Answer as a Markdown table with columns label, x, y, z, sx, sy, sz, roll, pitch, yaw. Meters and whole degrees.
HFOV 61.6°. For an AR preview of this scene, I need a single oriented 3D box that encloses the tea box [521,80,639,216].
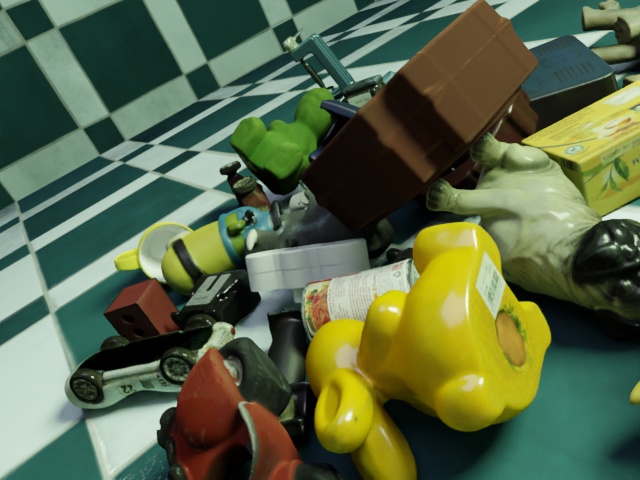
| label | x | y | z | sx | sy | sz | roll | pitch | yaw |
| --- | --- | --- | --- | --- | --- | --- | --- | --- | --- |
| tea box | 0.303 | -0.097 | 0.531 | 0.170 | 0.068 | 0.098 | -27 | 25 | 0 |

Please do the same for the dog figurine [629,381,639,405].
| label | x | y | z | sx | sy | sz | roll | pitch | yaw |
| --- | --- | --- | --- | --- | --- | --- | --- | --- | --- |
| dog figurine | 0.248 | 0.003 | 0.296 | 0.219 | 0.108 | 0.192 | -31 | 70 | -15 |

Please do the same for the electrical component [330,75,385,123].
| label | x | y | z | sx | sy | sz | roll | pitch | yaw |
| --- | --- | --- | --- | --- | --- | --- | --- | --- | --- |
| electrical component | 0.085 | -0.175 | 0.810 | 0.115 | 0.134 | 0.058 | -10 | 27 | 29 |

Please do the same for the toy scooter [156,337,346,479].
| label | x | y | z | sx | sy | sz | roll | pitch | yaw |
| --- | --- | --- | --- | --- | --- | --- | --- | --- | --- |
| toy scooter | -0.065 | 0.159 | 0.365 | 0.135 | 0.075 | 0.184 | -40 | 43 | -2 |

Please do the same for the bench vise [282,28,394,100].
| label | x | y | z | sx | sy | sz | roll | pitch | yaw |
| --- | --- | --- | --- | --- | --- | --- | --- | --- | --- |
| bench vise | 0.039 | -0.260 | 0.920 | 0.224 | 0.240 | 0.129 | -31 | 24 | 29 |

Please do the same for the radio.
| label | x | y | z | sx | sy | sz | roll | pitch | yaw |
| --- | --- | --- | --- | --- | --- | --- | --- | --- | --- |
| radio | 0.306 | -0.201 | 0.727 | 0.131 | 0.073 | 0.230 | -17 | 25 | 20 |

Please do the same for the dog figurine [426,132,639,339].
| label | x | y | z | sx | sy | sz | roll | pitch | yaw |
| --- | --- | --- | --- | --- | --- | --- | --- | --- | --- |
| dog figurine | 0.209 | -0.012 | 0.447 | 0.191 | 0.121 | 0.172 | 19 | 55 | 39 |

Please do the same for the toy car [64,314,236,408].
| label | x | y | z | sx | sy | sz | roll | pitch | yaw |
| --- | --- | --- | --- | --- | --- | --- | --- | --- | --- |
| toy car | -0.180 | 0.131 | 0.569 | 0.202 | 0.056 | 0.073 | -15 | 21 | 19 |

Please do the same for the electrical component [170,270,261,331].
| label | x | y | z | sx | sy | sz | roll | pitch | yaw |
| --- | --- | --- | --- | --- | --- | --- | --- | --- | --- |
| electrical component | -0.111 | 0.065 | 0.638 | 0.075 | 0.047 | 0.119 | -6 | 33 | 35 |

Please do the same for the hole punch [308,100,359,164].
| label | x | y | z | sx | sy | sz | roll | pitch | yaw |
| --- | --- | --- | --- | --- | --- | --- | --- | --- | --- |
| hole punch | 0.059 | -0.141 | 0.728 | 0.142 | 0.092 | 0.116 | 25 | 36 | 20 |

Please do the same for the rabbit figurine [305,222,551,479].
| label | x | y | z | sx | sy | sz | roll | pitch | yaw |
| --- | --- | --- | --- | --- | --- | --- | --- | --- | --- |
| rabbit figurine | 0.057 | 0.092 | 0.379 | 0.173 | 0.121 | 0.162 | -17 | 36 | 40 |

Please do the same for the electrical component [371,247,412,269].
| label | x | y | z | sx | sy | sz | roll | pitch | yaw |
| --- | --- | --- | --- | --- | --- | --- | --- | --- | --- |
| electrical component | 0.090 | 0.032 | 0.540 | 0.063 | 0.021 | 0.094 | -38 | 27 | -25 |

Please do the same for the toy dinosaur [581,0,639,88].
| label | x | y | z | sx | sy | sz | roll | pitch | yaw |
| --- | --- | --- | --- | --- | --- | --- | --- | --- | --- |
| toy dinosaur | 0.457 | -0.246 | 0.637 | 0.199 | 0.104 | 0.472 | -17 | 31 | 12 |

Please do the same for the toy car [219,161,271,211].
| label | x | y | z | sx | sy | sz | roll | pitch | yaw |
| --- | --- | --- | --- | --- | --- | --- | --- | --- | --- |
| toy car | -0.113 | -0.071 | 0.852 | 0.053 | 0.089 | 0.202 | -29 | 24 | -6 |

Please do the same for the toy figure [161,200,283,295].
| label | x | y | z | sx | sy | sz | roll | pitch | yaw |
| --- | --- | --- | --- | --- | --- | --- | --- | --- | --- |
| toy figure | -0.128 | 0.010 | 0.721 | 0.180 | 0.082 | 0.089 | -21 | 26 | 6 |

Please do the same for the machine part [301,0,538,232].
| label | x | y | z | sx | sy | sz | roll | pitch | yaw |
| --- | --- | --- | --- | --- | --- | --- | --- | --- | --- |
| machine part | 0.090 | -0.109 | 0.511 | 0.201 | 0.087 | 0.201 | -45 | 2 | -29 |

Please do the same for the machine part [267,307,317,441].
| label | x | y | z | sx | sy | sz | roll | pitch | yaw |
| --- | --- | --- | --- | --- | --- | --- | --- | --- | --- |
| machine part | -0.036 | 0.119 | 0.471 | 0.084 | 0.039 | 0.139 | -27 | 30 | 20 |

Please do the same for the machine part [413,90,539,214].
| label | x | y | z | sx | sy | sz | roll | pitch | yaw |
| --- | --- | --- | --- | --- | --- | --- | --- | --- | --- |
| machine part | 0.166 | -0.111 | 0.629 | 0.179 | 0.056 | 0.179 | -41 | 30 | 30 |

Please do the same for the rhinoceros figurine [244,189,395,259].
| label | x | y | z | sx | sy | sz | roll | pitch | yaw |
| --- | --- | --- | --- | --- | --- | --- | --- | --- | --- |
| rhinoceros figurine | -0.001 | -0.002 | 0.641 | 0.190 | 0.073 | 0.112 | -6 | 45 | 28 |

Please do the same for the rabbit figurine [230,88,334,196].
| label | x | y | z | sx | sy | sz | roll | pitch | yaw |
| --- | --- | --- | --- | --- | --- | --- | --- | --- | --- |
| rabbit figurine | -0.027 | -0.153 | 0.847 | 0.121 | 0.159 | 0.170 | 35 | 80 | 31 |
